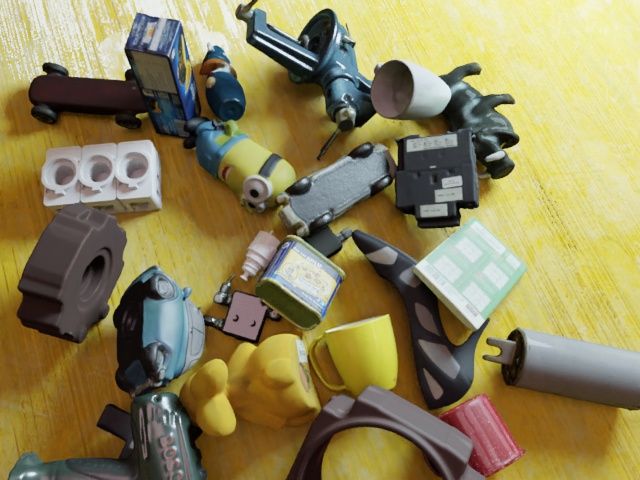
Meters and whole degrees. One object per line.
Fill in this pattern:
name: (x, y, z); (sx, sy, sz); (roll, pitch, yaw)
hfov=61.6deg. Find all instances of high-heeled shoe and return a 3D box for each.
high-heeled shoe: (0.110, 0.104, 0.728); (0.249, 0.086, 0.145); (37, 91, 19)

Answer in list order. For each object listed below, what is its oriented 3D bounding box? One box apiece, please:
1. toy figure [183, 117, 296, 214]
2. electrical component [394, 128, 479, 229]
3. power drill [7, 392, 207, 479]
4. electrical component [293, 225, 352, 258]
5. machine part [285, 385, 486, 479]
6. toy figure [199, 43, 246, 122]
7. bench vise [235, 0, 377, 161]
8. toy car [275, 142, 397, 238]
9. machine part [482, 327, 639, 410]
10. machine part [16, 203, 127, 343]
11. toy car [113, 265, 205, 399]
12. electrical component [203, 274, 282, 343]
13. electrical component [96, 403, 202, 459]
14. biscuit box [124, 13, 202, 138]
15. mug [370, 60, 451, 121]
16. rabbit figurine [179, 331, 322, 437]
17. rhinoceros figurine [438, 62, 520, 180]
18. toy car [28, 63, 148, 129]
toy figure: (-0.117, -0.116, 0.787); (0.180, 0.082, 0.089); (41, 77, 14)
electrical component: (0.166, -0.084, 0.766); (0.115, 0.058, 0.134); (-2, 85, 24)
power drill: (-0.220, 0.291, 0.577); (0.207, 0.086, 0.232); (-10, 72, 0)
electrical component: (-0.002, -0.002, 0.780); (0.094, 0.021, 0.063); (-31, 74, -13)
machine part: (0.068, 0.286, 0.607); (0.201, 0.087, 0.201); (26, 93, 19)
toy figure: (-0.155, -0.247, 0.834); (0.058, 0.064, 0.155); (-21, 54, -2)
bench vise: (-0.018, -0.263, 0.794); (0.240, 0.129, 0.223); (20, 59, -32)
toy car: (0.027, -0.074, 0.770); (0.202, 0.056, 0.073); (-32, 92, -23)
machine part: (0.331, 0.167, 0.697); (0.243, 0.079, 0.079); (12, 72, -2)
machine part: (-0.308, 0.043, 0.685); (0.056, 0.179, 0.179); (17, 72, 2)
toy car: (-0.198, 0.120, 0.688); (0.109, 0.103, 0.162); (-39, 50, 31)
electrical component: (-0.103, 0.096, 0.733); (0.102, 0.045, 0.078); (21, 71, 6)
electrical component: (-0.218, 0.248, 0.678); (0.119, 0.047, 0.075); (20, 71, 6)
biscuit box: (-0.214, -0.220, 0.755); (0.059, 0.202, 0.063); (10, 70, -1)
mug: (0.131, -0.218, 0.786); (0.107, 0.080, 0.110); (-2, 40, -40)
rabbit figurine: (-0.099, 0.190, 0.661); (0.173, 0.162, 0.122); (-14, 84, 13)
rhinoceros figurine: (0.237, -0.180, 0.819); (0.112, 0.073, 0.190); (-28, 74, -11)
toy car: (-0.350, -0.220, 0.831); (0.202, 0.053, 0.089); (5, 76, 5)
